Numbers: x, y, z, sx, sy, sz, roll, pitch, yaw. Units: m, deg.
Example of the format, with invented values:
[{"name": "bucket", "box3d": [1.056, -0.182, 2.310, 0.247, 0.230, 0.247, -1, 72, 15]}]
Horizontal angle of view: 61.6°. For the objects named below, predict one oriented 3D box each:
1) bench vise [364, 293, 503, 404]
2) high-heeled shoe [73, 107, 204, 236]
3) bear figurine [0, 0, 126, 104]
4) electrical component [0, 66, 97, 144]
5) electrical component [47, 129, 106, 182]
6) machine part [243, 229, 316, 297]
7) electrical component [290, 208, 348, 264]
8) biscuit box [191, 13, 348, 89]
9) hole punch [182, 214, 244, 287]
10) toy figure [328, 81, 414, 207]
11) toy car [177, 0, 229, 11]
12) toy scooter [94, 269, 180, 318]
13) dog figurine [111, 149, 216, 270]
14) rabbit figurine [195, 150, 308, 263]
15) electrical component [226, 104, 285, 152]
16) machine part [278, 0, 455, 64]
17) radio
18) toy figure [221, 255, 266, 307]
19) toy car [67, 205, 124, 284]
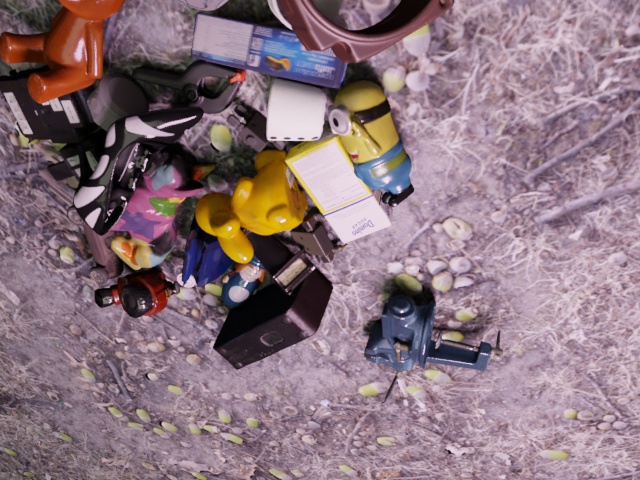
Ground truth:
[{"name": "bench vise", "box3d": [0.200, 0.194, 0.968, 0.241, 0.129, 0.223, 9, 128, 17]}, {"name": "high-heeled shoe", "box3d": [-0.265, -0.099, 0.791, 0.249, 0.086, 0.145, -14, 94, 20]}, {"name": "bear figurine", "box3d": [-0.334, -0.295, 0.719, 0.120, 0.132, 0.196, 51, 134, 9]}, {"name": "electrical component", "box3d": [-0.420, -0.213, 0.850, 0.134, 0.058, 0.114, 2, 130, 13]}, {"name": "electrical component", "box3d": [-0.401, -0.134, 0.913, 0.119, 0.048, 0.074, -15, 122, 25]}, {"name": "machine part", "box3d": [-0.077, 0.025, 0.928, 0.139, 0.039, 0.084, 42, 88, 10]}, {"name": "electrical component", "box3d": [-0.003, -0.004, 0.917, 0.078, 0.045, 0.102, 1, 131, 51]}, {"name": "biscuit box", "box3d": [-0.063, -0.250, 0.713, 0.203, 0.063, 0.059, 13, 105, 4]}, {"name": "hole punch", "box3d": [-0.188, 0.013, 0.936, 0.092, 0.116, 0.142, 17, 131, -9]}, {"name": "toy figure", "box3d": [0.077, -0.136, 0.761, 0.082, 0.089, 0.180, 2, 132, 55]}, {"name": "toy car", "box3d": [-0.152, -0.336, 0.657, 0.162, 0.109, 0.102, 17, 148, 13]}, {"name": "toy scooter", "box3d": [-0.325, 0.095, 1.011, 0.184, 0.135, 0.075, -1, 99, 42]}, {"name": "dog figurine", "box3d": [-0.262, -0.055, 0.904, 0.219, 0.108, 0.191, -17, 120, 23]}, {"name": "rabbit figurine", "box3d": [-0.116, -0.041, 0.838, 0.173, 0.162, 0.121, -7, 135, 14]}, {"name": "electrical component", "box3d": [-0.094, -0.161, 0.800, 0.094, 0.063, 0.021, 39, 127, -18]}, {"name": "machine part", "box3d": [0.044, -0.311, 0.576, 0.201, 0.087, 0.200, -32, 119, -3]}, {"name": "radio", "box3d": [-0.090, 0.146, 0.998, 0.229, 0.131, 0.073, -32, 112, 33]}, {"name": "toy figure", "box3d": [-0.134, 0.066, 0.998, 0.064, 0.058, 0.154, 2, 139, -38]}, {"name": "toy car", "box3d": [-0.399, -0.011, 0.983, 0.053, 0.089, 0.201, 11, 128, 13]}]
